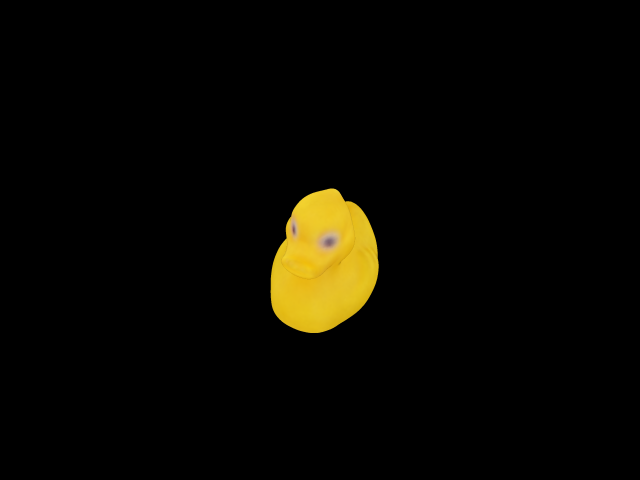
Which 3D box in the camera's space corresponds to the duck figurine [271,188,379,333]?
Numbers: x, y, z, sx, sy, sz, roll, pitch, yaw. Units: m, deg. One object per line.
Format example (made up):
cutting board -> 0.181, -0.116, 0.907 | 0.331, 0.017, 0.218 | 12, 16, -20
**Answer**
duck figurine -> 0.004, 0.001, 0.400 | 0.077, 0.086, 0.105 | 20, 50, 18
